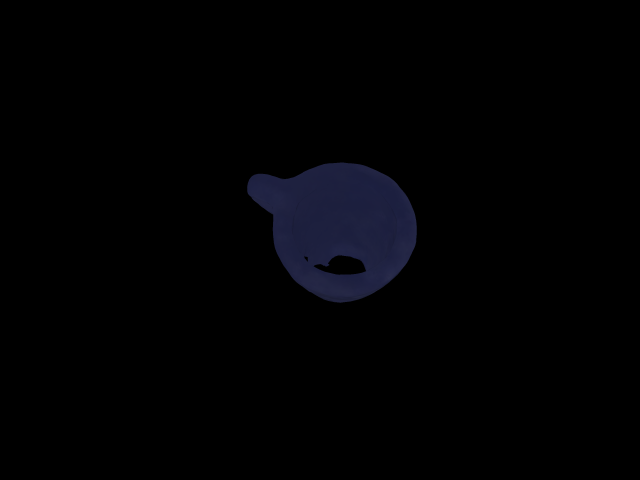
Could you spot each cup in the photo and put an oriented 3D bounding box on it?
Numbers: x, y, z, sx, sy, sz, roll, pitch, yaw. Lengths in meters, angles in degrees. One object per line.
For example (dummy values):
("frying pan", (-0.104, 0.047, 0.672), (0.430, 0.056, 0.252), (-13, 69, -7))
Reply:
("cup", (0.004, 0.001, 0.400), (0.117, 0.095, 0.092), (26, 69, 11))
